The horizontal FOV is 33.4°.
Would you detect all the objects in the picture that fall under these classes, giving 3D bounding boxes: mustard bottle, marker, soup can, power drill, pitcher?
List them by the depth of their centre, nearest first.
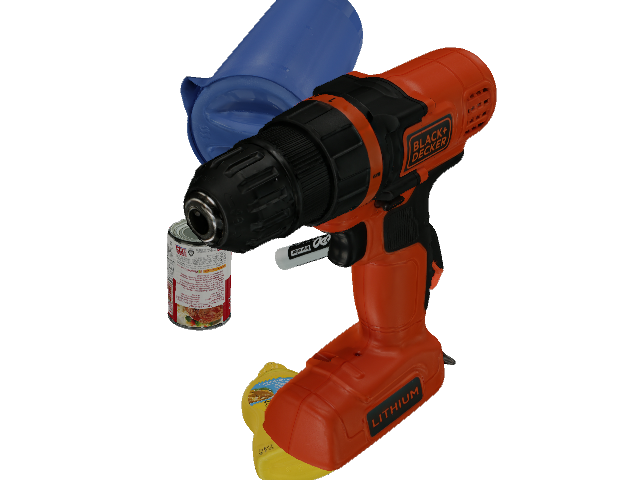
[{"bbox_3d":[0.012,0.015,0.502,0.057,0.188,0.184,29,41,33],"label":"power drill"},{"bbox_3d":[0.013,0.002,0.868,0.121,0.020,0.020,-17,-11,38],"label":"marker"},{"bbox_3d":[-0.024,-0.156,1.078,0.145,0.149,0.242,-7,34,23],"label":"pitcher"},{"bbox_3d":[-0.128,0.034,1.128,0.068,0.102,0.068,3,24,-1],"label":"soup can"},{"bbox_3d":[-0.042,0.201,1.247,0.096,0.058,0.192,-8,29,-9],"label":"mustard bottle"}]

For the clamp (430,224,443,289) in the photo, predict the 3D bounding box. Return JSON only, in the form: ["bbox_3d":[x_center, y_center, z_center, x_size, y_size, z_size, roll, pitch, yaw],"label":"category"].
[{"bbox_3d":[0.063,-0.021,1.251,0.164,0.036,0.210,-14,51,-28],"label":"clamp"}]
